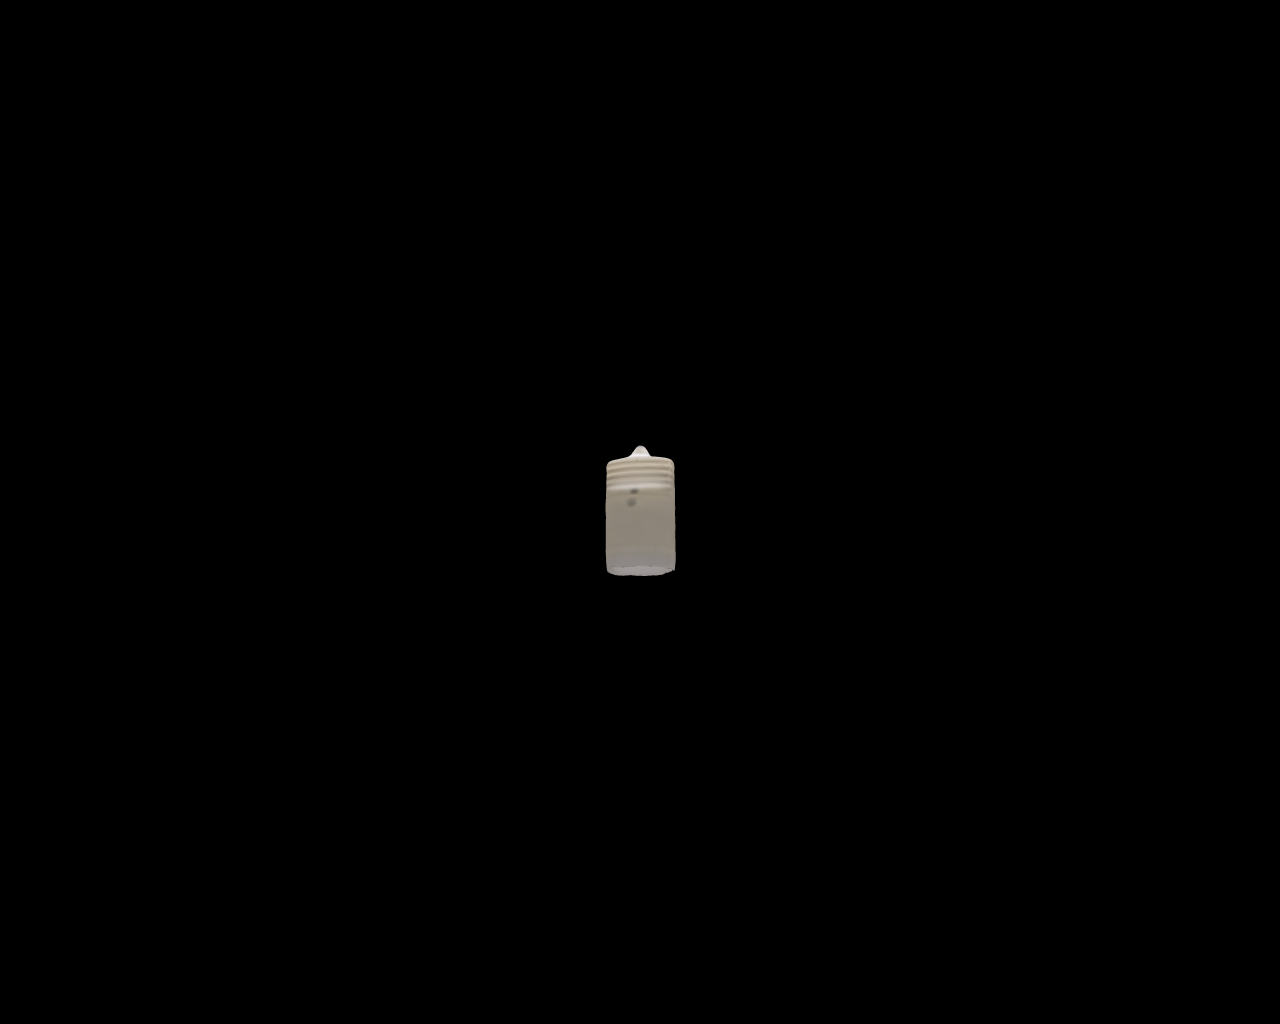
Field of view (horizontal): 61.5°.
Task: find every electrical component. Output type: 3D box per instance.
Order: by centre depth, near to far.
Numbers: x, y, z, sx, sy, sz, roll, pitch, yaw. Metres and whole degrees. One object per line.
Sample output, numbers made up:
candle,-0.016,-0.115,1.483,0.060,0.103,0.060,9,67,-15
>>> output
electrical component,0.001,-0.003,0.650,0.043,0.081,0.043,0,-11,0
